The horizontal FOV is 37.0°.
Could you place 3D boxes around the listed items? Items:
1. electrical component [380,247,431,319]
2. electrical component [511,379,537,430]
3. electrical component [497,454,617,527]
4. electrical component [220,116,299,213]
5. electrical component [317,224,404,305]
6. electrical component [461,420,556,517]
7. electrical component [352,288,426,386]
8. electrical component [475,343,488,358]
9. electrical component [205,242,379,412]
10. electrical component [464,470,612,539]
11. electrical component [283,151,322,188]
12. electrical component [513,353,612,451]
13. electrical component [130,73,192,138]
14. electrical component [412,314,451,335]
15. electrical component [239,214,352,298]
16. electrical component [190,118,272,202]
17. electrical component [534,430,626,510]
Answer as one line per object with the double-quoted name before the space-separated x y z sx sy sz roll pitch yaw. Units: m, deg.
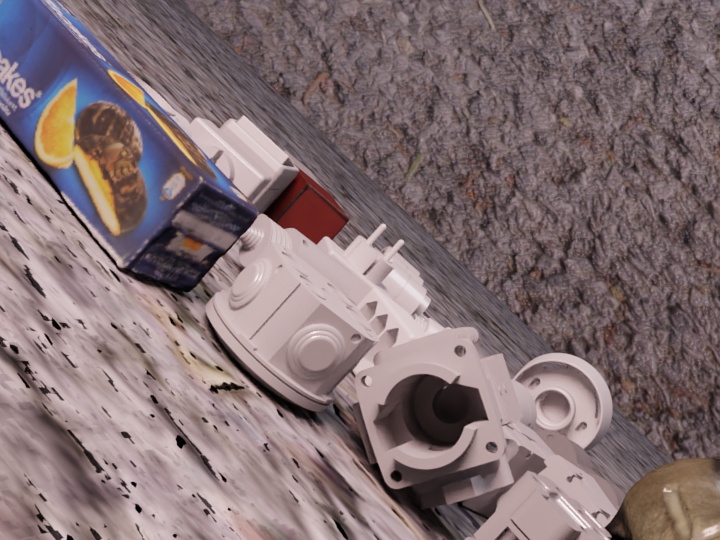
"electrical component" 0.038 0.027 0.960 0.074 0.052 0.138 42 7 -7
"electrical component" 0.102 0.109 0.812 0.055 0.055 0.047 45 10 20
"electrical component" 0.130 0.160 0.619 0.056 0.050 0.089 36 17 -47
"electrical component" -0.092 -0.087 0.899 0.062 0.061 0.096 43 7 2
"electrical component" 0.000 0.000 0.810 0.066 0.076 0.047 41 7 -16
"electrical component" 0.085 0.118 0.666 0.089 0.050 0.055 35 10 -47
"electrical component" 0.030 0.061 0.721 0.077 0.047 0.065 38 8 -36
"electrical component" 0.080 0.078 0.923 0.079 0.044 0.077 40 7 -21
"electrical component" -0.034 0.029 0.542 0.080 0.051 0.080 42 7 -6
"electrical component" 0.083 0.136 0.513 0.058 0.057 0.078 46 7 29
"electrical component" -0.054 -0.065 1.038 0.076 0.047 0.083 39 8 -24
"electrical component" 0.183 0.127 1.000 0.099 0.099 0.064 44 13 16
"electrical component" -0.161 -0.110 0.716 0.079 0.044 0.077 48 8 38
"electrical component" 0.045 0.056 0.861 0.062 0.048 0.048 35 8 -8
"electrical component" -0.048 -0.004 0.702 0.081 0.043 0.043 38 8 -34
"electrical component" -0.106 -0.069 0.758 0.066 0.047 0.076 42 7 0
"electrical component" 0.158 0.169 0.761 0.138 0.052 0.074 47 8 34
